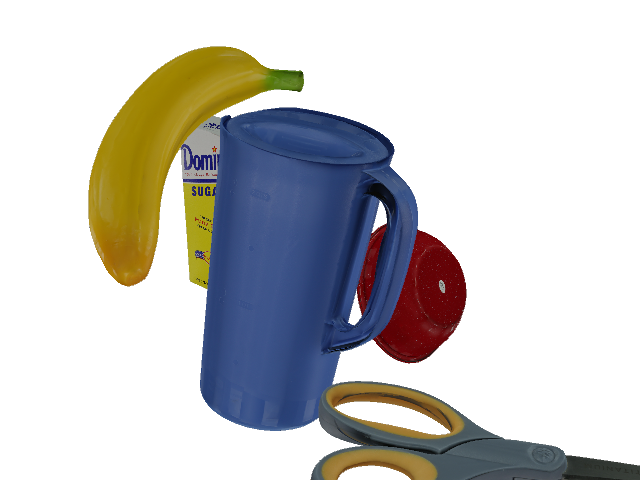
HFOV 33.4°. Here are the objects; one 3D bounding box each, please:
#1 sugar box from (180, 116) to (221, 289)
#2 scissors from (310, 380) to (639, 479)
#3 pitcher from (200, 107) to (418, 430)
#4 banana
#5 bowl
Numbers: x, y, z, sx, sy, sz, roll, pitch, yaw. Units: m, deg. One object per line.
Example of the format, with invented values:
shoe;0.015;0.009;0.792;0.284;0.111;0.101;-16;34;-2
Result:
sugar box;-0.096;-0.031;1.075;0.093;0.176;0.048;19;32;42
scissors;0.084;0.107;0.463;0.202;0.016;0.096;15;32;23
pitcher;-0.020;0.027;0.837;0.145;0.243;0.149;6;22;-10
banana;-0.077;-0.054;0.560;0.070;0.037;0.197;18;45;16
bowl;0.114;0.055;1.190;0.055;0.162;0.161;-12;-9;43
